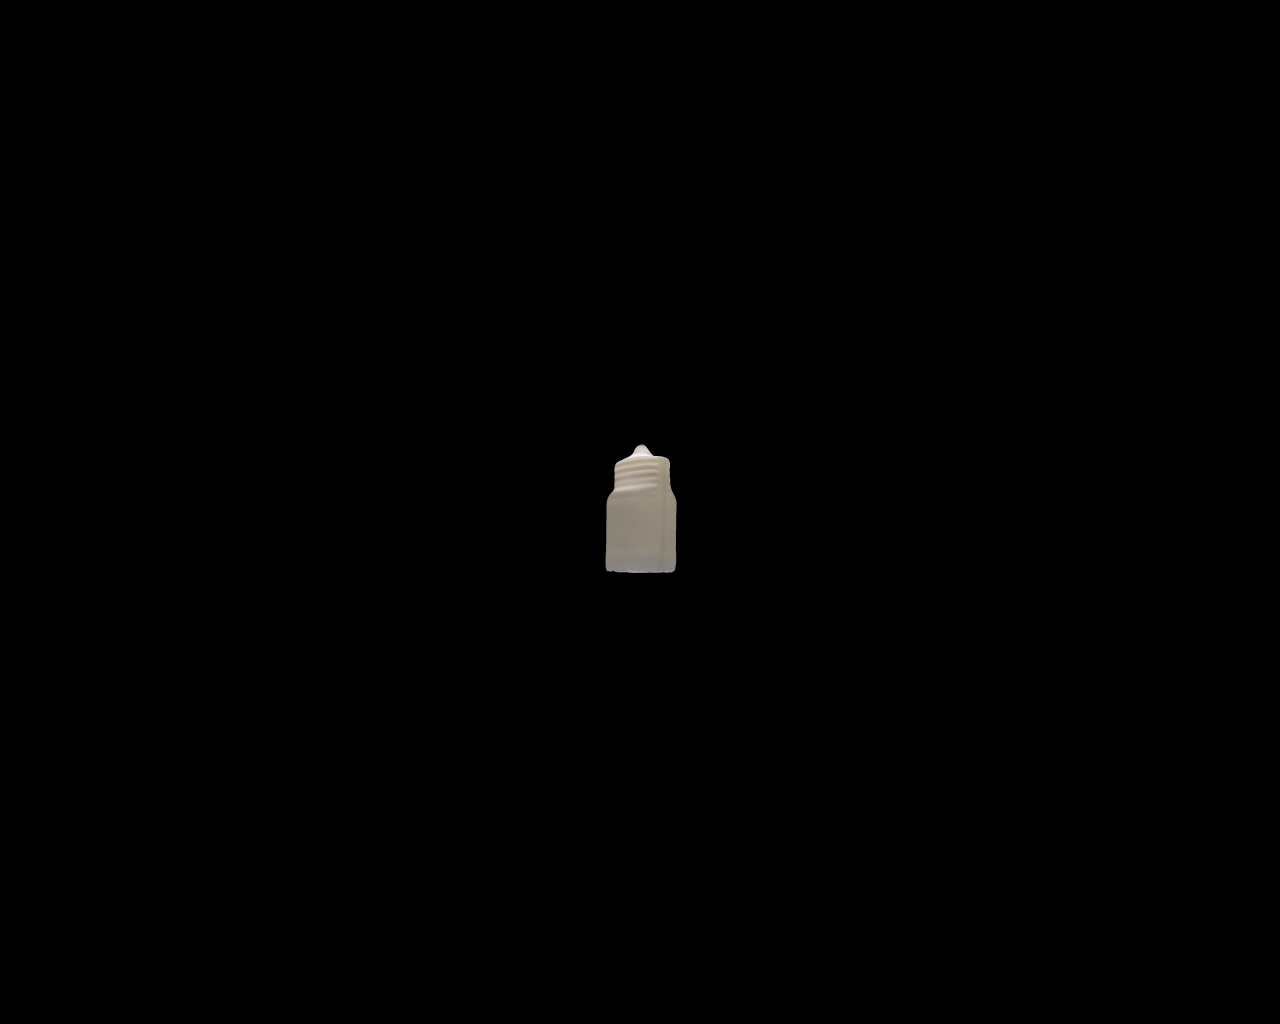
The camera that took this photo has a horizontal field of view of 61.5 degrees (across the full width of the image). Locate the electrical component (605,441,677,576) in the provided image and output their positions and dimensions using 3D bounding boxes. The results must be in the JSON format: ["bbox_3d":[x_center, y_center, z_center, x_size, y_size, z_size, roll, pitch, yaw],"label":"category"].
[{"bbox_3d":[0.001,-0.003,0.650,0.043,0.081,0.043,0,-6,0],"label":"electrical component"}]
